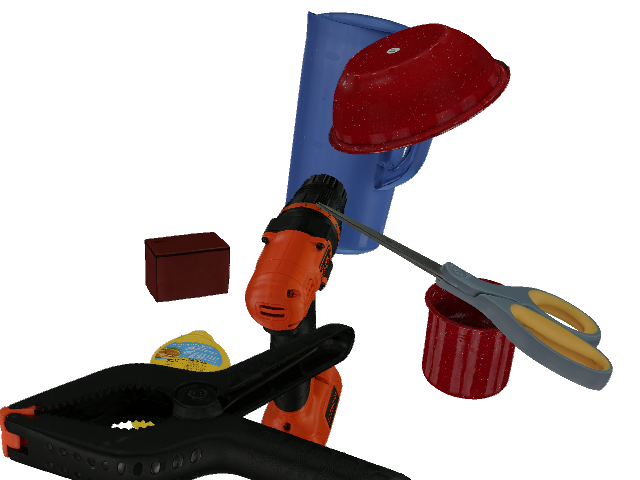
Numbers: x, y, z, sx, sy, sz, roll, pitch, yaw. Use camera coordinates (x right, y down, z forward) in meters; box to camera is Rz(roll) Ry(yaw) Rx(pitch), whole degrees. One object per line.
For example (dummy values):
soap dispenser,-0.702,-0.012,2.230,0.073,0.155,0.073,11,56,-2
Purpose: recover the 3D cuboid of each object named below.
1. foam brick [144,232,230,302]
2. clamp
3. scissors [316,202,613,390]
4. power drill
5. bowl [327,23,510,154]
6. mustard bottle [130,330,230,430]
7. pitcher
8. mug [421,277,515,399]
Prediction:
foam brick,-0.137,0.026,1.091,0.078,0.051,0.053,-7,21,-20
clamp,-0.061,0.092,0.575,0.210,0.036,0.164,1,24,-4
scissors,0.097,0.025,0.667,0.202,0.016,0.096,36,24,19
power drill,-0.014,0.059,0.850,0.057,0.188,0.184,6,32,13
bowl,0.072,-0.135,0.885,0.162,0.055,0.162,-21,25,10
mustard bottle,-0.157,0.160,1.262,0.096,0.058,0.191,4,25,4
pitcher,0.039,-0.110,1.113,0.145,0.243,0.149,10,16,-2
mug,0.135,0.085,0.987,0.093,0.081,0.117,-1,29,-9
